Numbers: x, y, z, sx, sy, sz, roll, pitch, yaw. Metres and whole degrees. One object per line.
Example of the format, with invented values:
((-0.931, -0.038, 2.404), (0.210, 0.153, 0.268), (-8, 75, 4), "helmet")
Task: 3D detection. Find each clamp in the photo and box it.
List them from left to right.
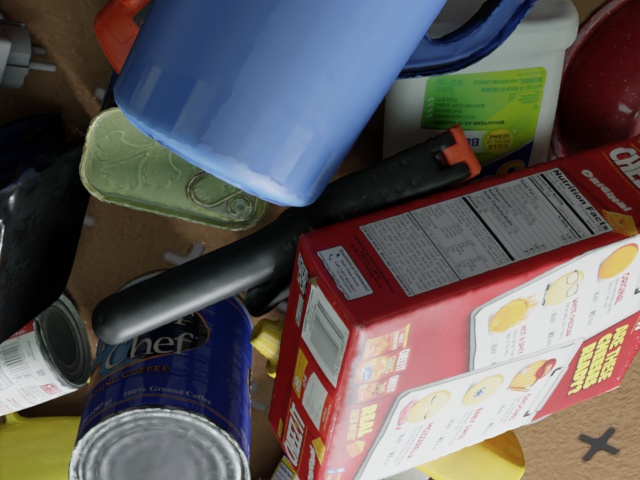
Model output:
((-0.004, 0.001, 0.591), (0.210, 0.164, 0.036), (-29, 80, 18), "clamp")

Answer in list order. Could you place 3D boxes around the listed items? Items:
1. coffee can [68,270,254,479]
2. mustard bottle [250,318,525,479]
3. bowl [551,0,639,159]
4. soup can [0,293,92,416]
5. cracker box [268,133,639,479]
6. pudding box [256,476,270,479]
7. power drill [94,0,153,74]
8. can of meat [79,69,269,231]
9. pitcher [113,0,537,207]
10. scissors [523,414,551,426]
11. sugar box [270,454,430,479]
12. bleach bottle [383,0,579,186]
((-0.093, 0.098, 0.656), (0.103, 0.140, 0.103), (-1, 121, -2), "coffee can")
((0.037, 0.104, 0.692), (0.191, 0.096, 0.058), (31, 94, -19), "mustard bottle")
((0.217, -0.072, 0.617), (0.162, 0.055, 0.162), (-1, 121, -2), "bowl")
((-0.206, 0.077, 0.679), (0.102, 0.068, 0.068), (-19, 120, 10), "soup can")
((0.085, 0.042, 0.577), (0.213, 0.072, 0.164), (-17, 143, -22), "cracker box")
((-0.029, 0.238, 0.805), (0.090, 0.039, 0.114), (23, 115, -16), "pudding box")
((-0.140, -0.173, 0.537), (0.185, 0.057, 0.187), (-37, 116, 18), "power drill")
((-0.076, -0.057, 0.595), (0.102, 0.084, 0.057), (13, 120, -10), "can of meat")
((0.017, -0.137, 0.485), (0.149, 0.144, 0.243), (32, 98, 18), "pitcher")
((0.157, 0.047, 0.698), (0.096, 0.016, 0.202), (18, 125, -9), "scissors")
((-0.005, 0.212, 0.743), (0.093, 0.048, 0.176), (31, 83, -19), "sugar box")
((0.088, -0.022, 0.639), (0.102, 0.068, 0.251), (-3, 124, -2), "bleach bottle")
